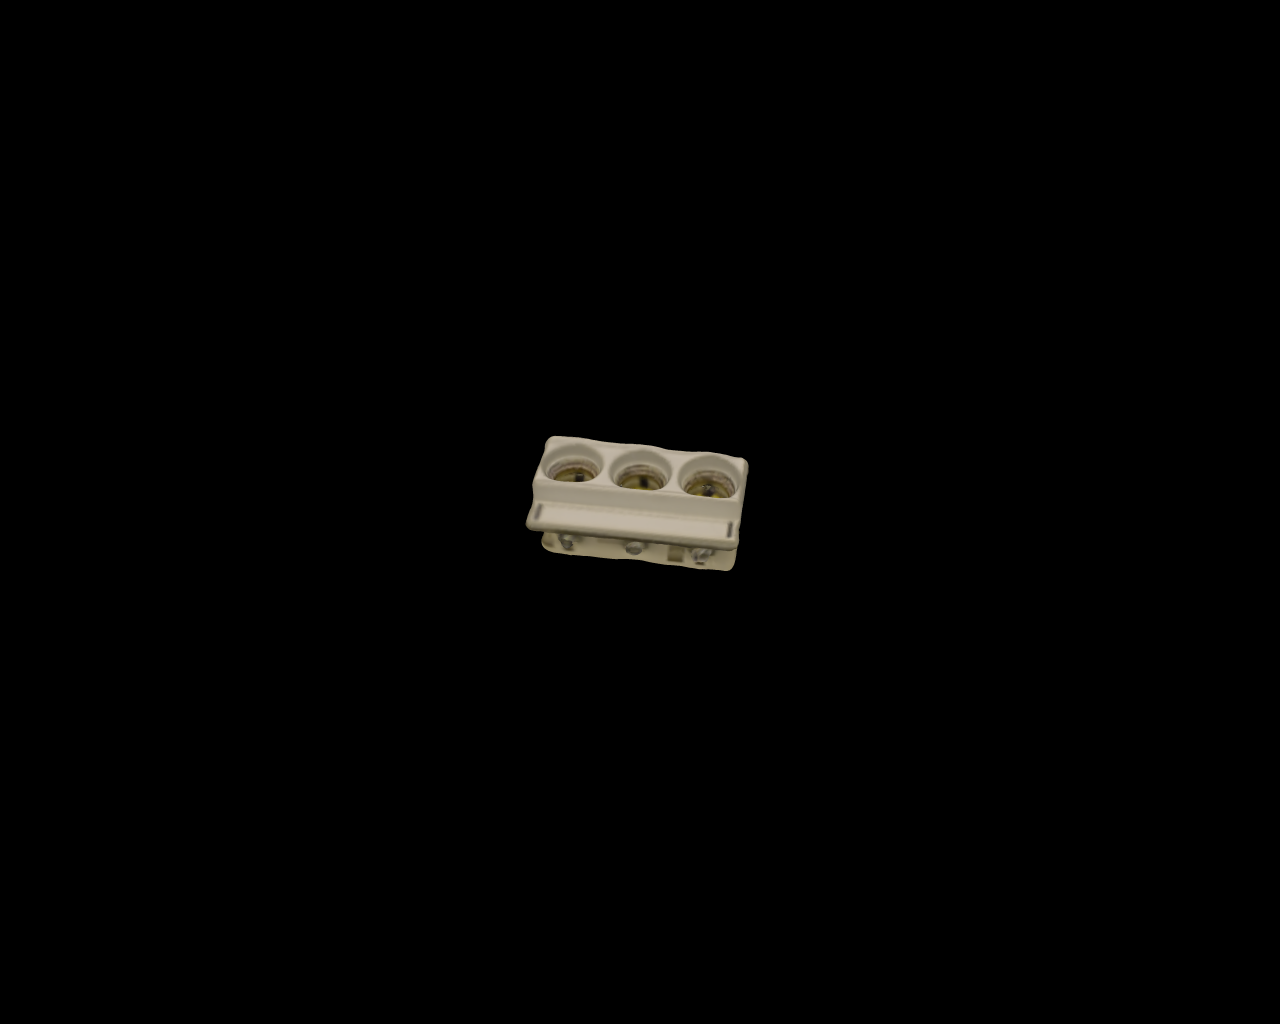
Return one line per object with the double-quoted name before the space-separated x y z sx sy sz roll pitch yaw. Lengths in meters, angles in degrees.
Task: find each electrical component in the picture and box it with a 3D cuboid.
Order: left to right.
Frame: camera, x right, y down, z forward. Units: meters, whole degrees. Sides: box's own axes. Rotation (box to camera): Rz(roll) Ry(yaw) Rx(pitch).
"electrical component" 0.001 -0.003 0.650 0.121 0.063 0.079 6 43 7
